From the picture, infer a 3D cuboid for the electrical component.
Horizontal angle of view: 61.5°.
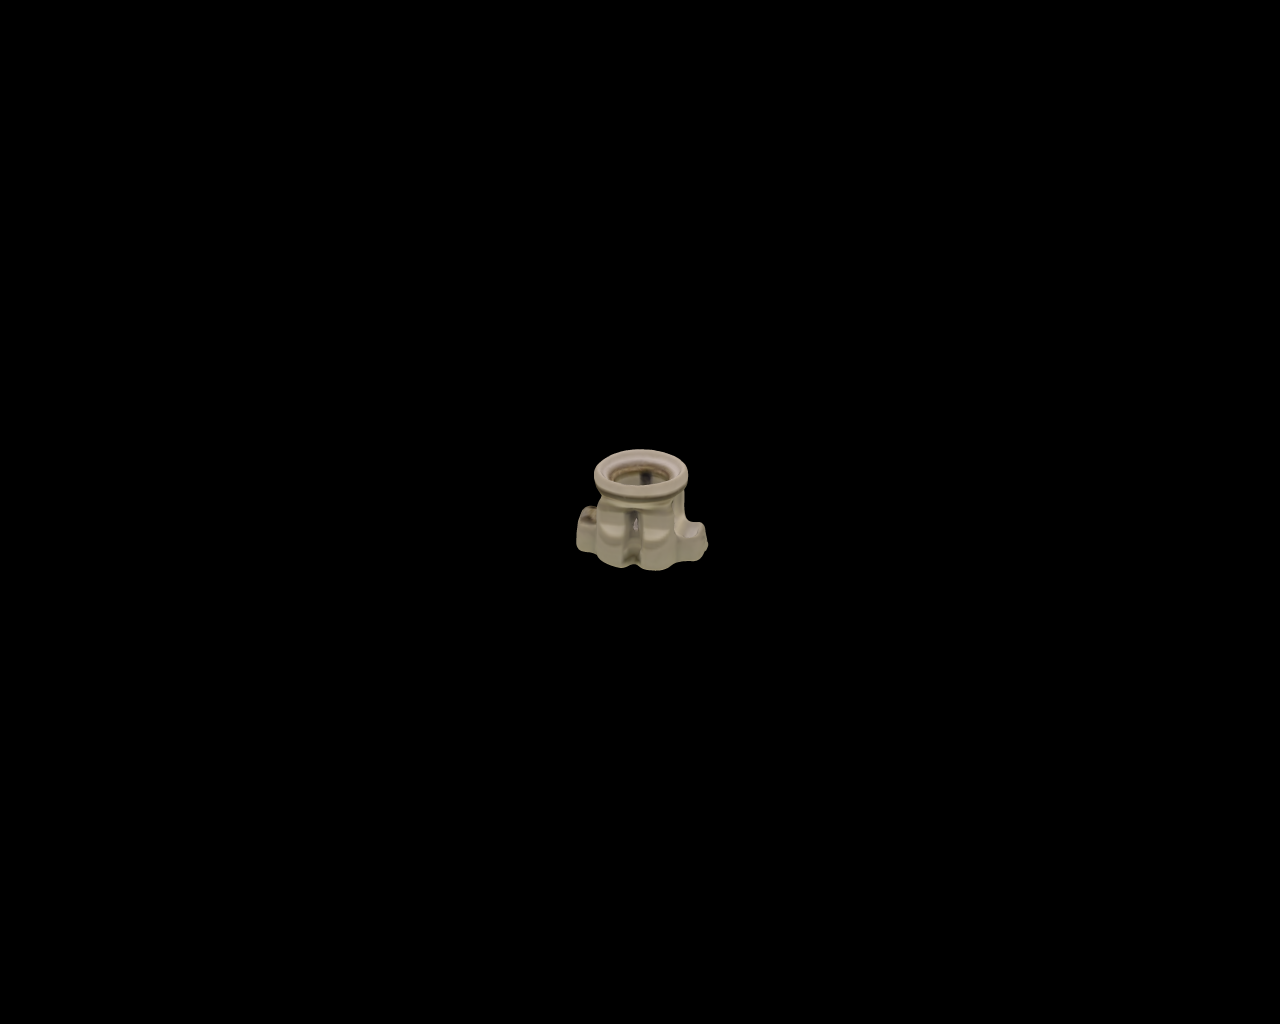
[{"bbox_3d":[0.001,-0.003,0.650,0.078,0.056,0.058,6,28,12],"label":"electrical component"}]
